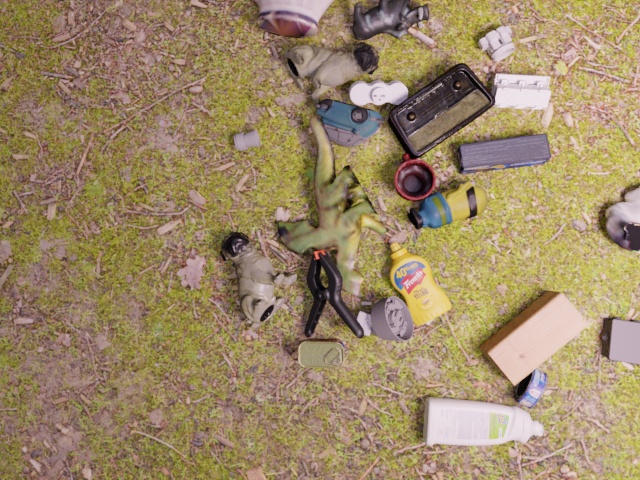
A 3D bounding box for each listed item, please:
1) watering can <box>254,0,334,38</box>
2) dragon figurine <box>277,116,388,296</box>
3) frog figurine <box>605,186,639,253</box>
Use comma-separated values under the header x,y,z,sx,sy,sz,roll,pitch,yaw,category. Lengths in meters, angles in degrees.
x,y,z,sx,sy,sz,roll,pitch,yaw,category
-0.024,-0.608,1.269,0.348,0.103,0.225,9,86,7,watering can
0.004,-0.061,1.210,0.241,0.122,0.413,-33,81,10,dragon figurine
0.711,-0.055,1.150,0.137,0.120,0.163,8,49,14,frog figurine
